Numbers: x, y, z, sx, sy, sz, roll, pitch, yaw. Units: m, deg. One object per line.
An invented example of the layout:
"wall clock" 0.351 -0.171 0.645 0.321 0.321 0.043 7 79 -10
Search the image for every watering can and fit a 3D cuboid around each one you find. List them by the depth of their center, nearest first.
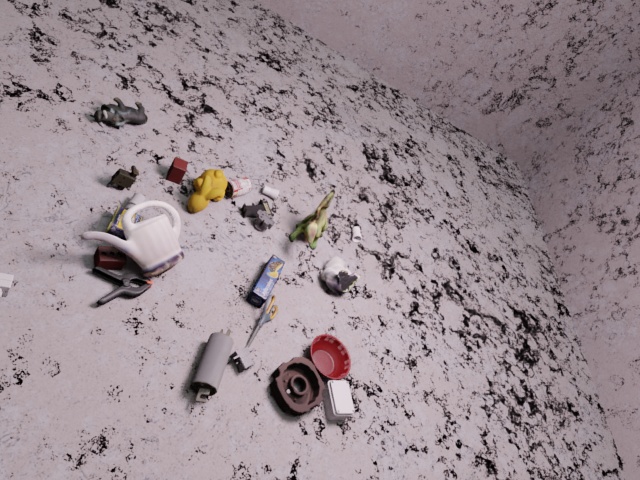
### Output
"watering can" -0.532 0.009 1.537 0.353 0.103 0.223 -37 106 -55

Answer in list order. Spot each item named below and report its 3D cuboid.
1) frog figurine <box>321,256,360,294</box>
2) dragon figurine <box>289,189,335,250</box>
"frog figurine" 0.062 0.132 2.000 0.138 0.121 0.161 -4 21 -32
"dragon figurine" 0.006 -0.103 2.044 0.122 0.238 0.420 33 42 -5
